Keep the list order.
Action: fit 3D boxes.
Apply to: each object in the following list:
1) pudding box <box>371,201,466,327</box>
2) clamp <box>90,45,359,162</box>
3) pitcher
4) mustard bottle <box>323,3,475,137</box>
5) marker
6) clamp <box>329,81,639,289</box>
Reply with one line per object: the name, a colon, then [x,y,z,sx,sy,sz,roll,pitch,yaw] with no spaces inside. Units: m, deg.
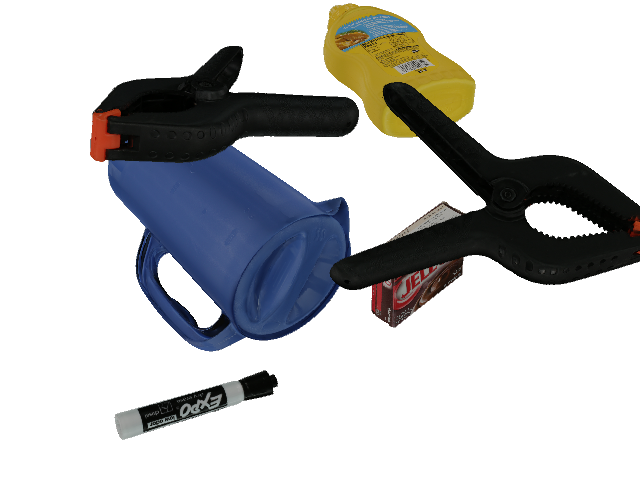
pudding box: [0.102,0.024,1.109,0.039,0.090,0.113,34,55,30]
clamp: [-0.074,-0.085,0.657,0.171,0.039,0.120,-12,30,-38]
pitcher: [-0.102,-0.017,1.000,0.148,0.145,0.243,-15,41,-39]
mustard bottle: [0.057,-0.171,1.000,0.096,0.058,0.192,-19,45,-17]
marker: [-0.087,0.117,0.769,0.121,0.020,0.020,-14,5,-22]
clamp: [0.115,-0.014,0.710,0.210,0.164,0.036,19,-26,11]
